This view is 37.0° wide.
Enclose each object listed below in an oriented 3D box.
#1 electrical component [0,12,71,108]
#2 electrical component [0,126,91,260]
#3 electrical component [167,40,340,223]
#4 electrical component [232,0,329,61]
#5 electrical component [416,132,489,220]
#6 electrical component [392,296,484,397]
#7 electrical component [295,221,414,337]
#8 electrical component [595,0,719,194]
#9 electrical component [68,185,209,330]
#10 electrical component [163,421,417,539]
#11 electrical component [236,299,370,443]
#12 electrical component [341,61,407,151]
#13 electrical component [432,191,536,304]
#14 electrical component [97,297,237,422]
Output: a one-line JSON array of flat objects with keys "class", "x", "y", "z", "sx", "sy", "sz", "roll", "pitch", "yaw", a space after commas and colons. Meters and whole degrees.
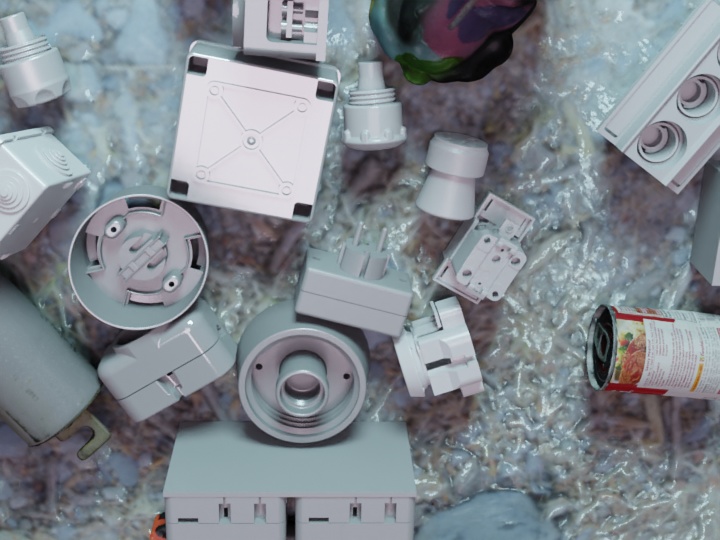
[{"class": "electrical component", "x": -0.232, "y": -0.148, "z": 0.753, "sx": 0.043, "sy": 0.043, "sz": 0.062, "roll": -16, "pitch": 110, "yaw": 4}, {"class": "electrical component", "x": -0.246, "y": -0.051, "z": 0.761, "sx": 0.048, "sy": 0.099, "sz": 0.099, "roll": 44, "pitch": 104, "yaw": -3}, {"class": "electrical component", "x": -0.076, "y": -0.099, "z": 0.771, "sx": 0.109, "sy": 0.056, "sz": 0.108, "roll": 10, "pitch": 110, "yaw": -6}, {"class": "electrical component", "x": -0.049, "y": -0.221, "z": 0.707, "sx": 0.062, "sy": 0.089, "sz": 0.150, "roll": 3, "pitch": 111, "yaw": -3}, {"class": "electrical component", "x": 0.069, "y": -0.070, "z": 0.794, "sx": 0.045, "sy": 0.045, "sz": 0.055, "roll": 10, "pitch": 110, "yaw": -6}, {"class": "electrical component", "x": 0.059, "y": 0.066, "z": 0.839, "sx": 0.057, "sy": 0.058, "sz": 0.078, "roll": -17, "pitch": 111, "yaw": 1}, {"class": "electrical component", "x": 0.000, "y": 0.000, "z": 0.816, "sx": 0.083, "sy": 0.047, "sz": 0.075, "roll": 14, "pitch": 110, "yaw": -8}, {"class": "electrical component", "x": 0.235, "y": -0.128, "z": 0.768, "sx": 0.079, "sy": 0.063, "sz": 0.121, "roll": 35, "pitch": 106, "yaw": -14}, {"class": "electrical component", "x": -0.161, "y": -0.012, "z": 0.796, "sx": 0.099, "sy": 0.064, "sz": 0.099, "roll": -1, "pitch": 111, "yaw": -2}, {"class": "electrical component", "x": -0.054, "y": 0.172, "z": 0.849, "sx": 0.186, "sy": 0.105, "sz": 0.060, "roll": 0, "pitch": 111, "yaw": -2}, {"class": "electrical component", "x": -0.045, "y": 0.083, "z": 0.839, "sx": 0.108, "sy": 0.060, "sz": 0.108, "roll": -1, "pitch": 111, "yaw": -2}, {"class": "electrical component", "x": 0.009, "y": -0.118, "z": 0.774, "sx": 0.048, "sy": 0.048, "sz": 0.062, "roll": -3, "pitch": 104, "yaw": -1}, {"class": "electrical component", "x": 0.094, "y": -0.012, "z": 0.807, "sx": 0.042, "sy": 0.063, "sz": 0.081, "roll": 28, "pitch": 108, "yaw": -11}, {"class": "electrical component", "x": -0.151, "y": 0.065, "z": 0.832, "sx": 0.095, "sy": 0.053, "sz": 0.059, "roll": -30, "pitch": 109, "yaw": 9}]
